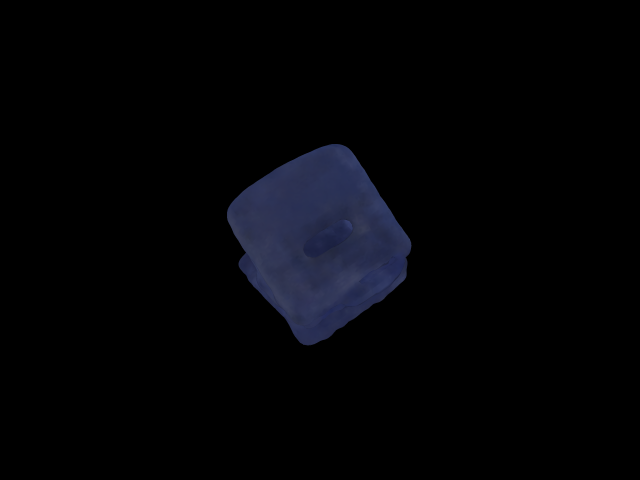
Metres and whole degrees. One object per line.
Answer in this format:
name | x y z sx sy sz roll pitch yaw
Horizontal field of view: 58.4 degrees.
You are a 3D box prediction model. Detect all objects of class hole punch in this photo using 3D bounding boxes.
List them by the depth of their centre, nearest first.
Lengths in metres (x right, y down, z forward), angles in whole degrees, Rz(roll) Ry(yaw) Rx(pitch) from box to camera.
hole punch | 0.004 0.001 0.400 0.109 0.091 0.101 -33 62 -20
